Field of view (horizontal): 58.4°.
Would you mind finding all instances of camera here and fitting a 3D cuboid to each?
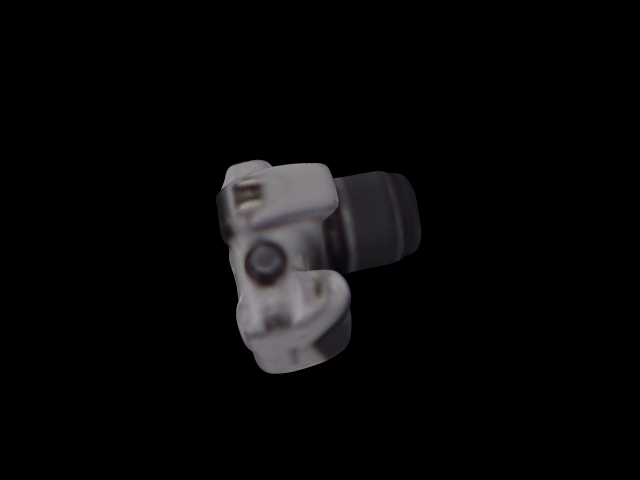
[{"bbox_3d":[0.004,0.001,0.400,0.137,0.101,0.143,-11,60,-6],"label":"camera"}]
